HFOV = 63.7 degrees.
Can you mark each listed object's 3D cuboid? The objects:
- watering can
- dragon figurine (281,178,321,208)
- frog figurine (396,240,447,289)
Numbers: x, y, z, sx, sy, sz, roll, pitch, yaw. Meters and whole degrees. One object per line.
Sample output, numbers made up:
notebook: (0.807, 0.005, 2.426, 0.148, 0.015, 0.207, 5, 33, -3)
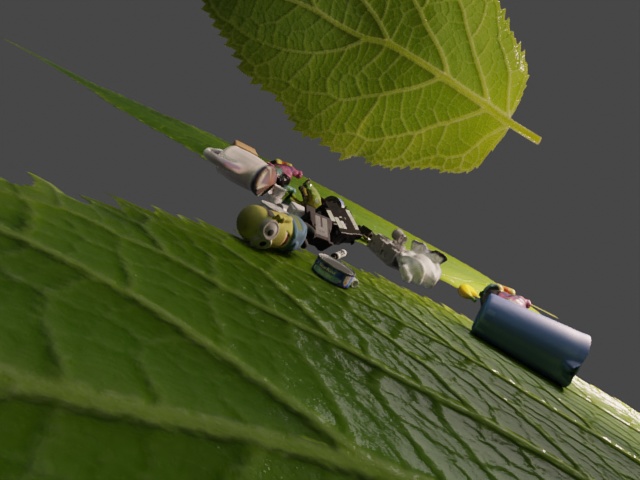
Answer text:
watering can: (-0.233, -0.227, 1.627, 0.225, 0.103, 0.349, 30, 10, 9)
dragon figurine: (0.005, -0.084, 1.668, 0.242, 0.121, 0.414, 45, 10, -5)
frog figurine: (0.279, 0.089, 1.498, 0.137, 0.120, 0.162, 44, 48, 1)
